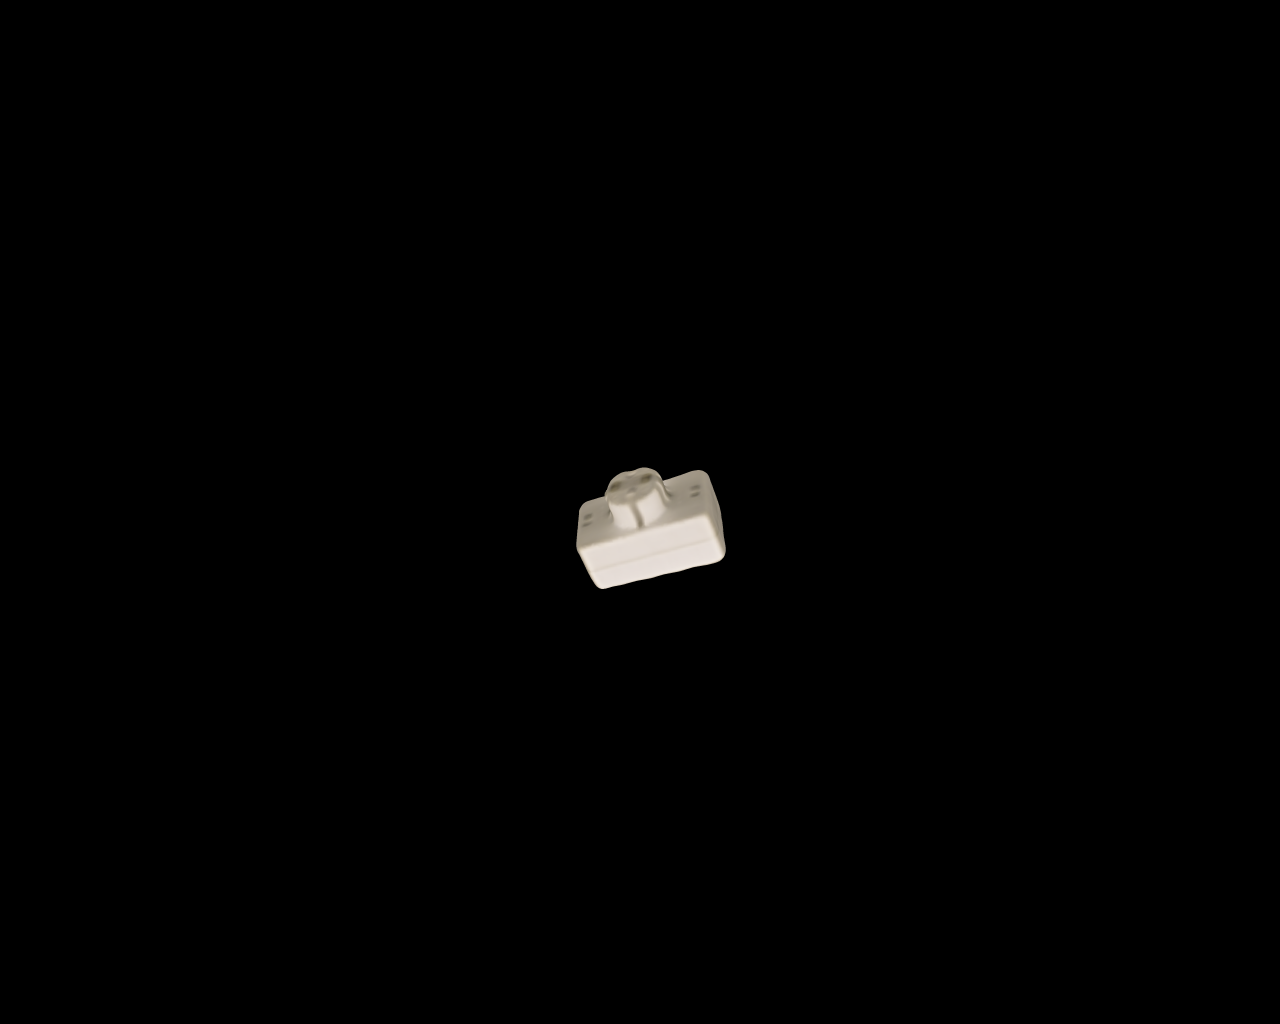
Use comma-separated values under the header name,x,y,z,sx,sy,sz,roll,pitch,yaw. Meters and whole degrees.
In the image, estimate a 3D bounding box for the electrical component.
name,x,y,z,sx,sy,sz,roll,pitch,yaw
electrical component,0.001,-0.003,0.650,0.083,0.075,0.047,-15,36,11
